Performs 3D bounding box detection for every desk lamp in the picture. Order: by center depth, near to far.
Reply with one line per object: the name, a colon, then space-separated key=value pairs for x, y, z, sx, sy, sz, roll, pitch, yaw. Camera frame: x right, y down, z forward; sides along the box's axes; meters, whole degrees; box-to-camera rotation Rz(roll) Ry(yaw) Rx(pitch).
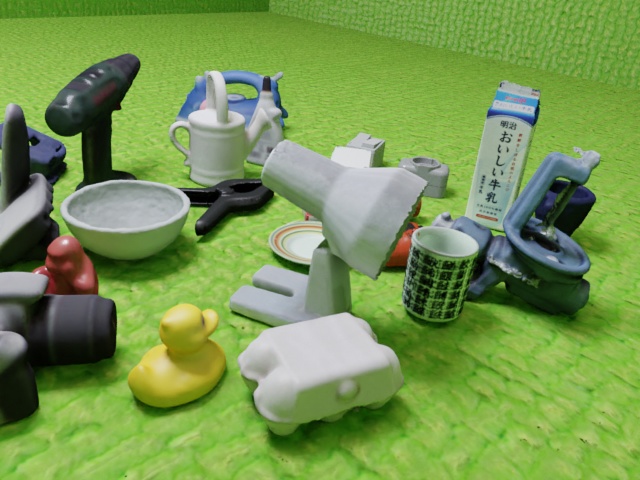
desk lamp: x=0.006 y=0.002 z=0.647 sx=0.202 sy=0.214 sz=0.118 roll=15 pitch=29 yaw=17

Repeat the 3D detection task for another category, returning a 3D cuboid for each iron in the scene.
iron: x=-0.201 y=-0.320 z=1.296 sx=0.258 sy=0.141 sz=0.118 roll=6 pitch=28 yaw=-1

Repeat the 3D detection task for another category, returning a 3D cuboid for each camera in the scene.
camera: x=-0.271 y=0.089 z=0.548 sx=0.137 sy=0.101 sz=0.143 roll=-1 pitch=28 yaw=-12

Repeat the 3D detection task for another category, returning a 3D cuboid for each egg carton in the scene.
egg carton: x=0.001 y=0.129 z=0.560 sx=0.151 sy=0.069 sz=0.107 roll=-9 pitch=31 yaw=-26

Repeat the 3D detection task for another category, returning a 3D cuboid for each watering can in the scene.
watering can: x=-0.176 y=-0.202 z=1.021 sx=0.173 sy=0.194 sz=0.100 roll=-19 pitch=36 yaw=-38

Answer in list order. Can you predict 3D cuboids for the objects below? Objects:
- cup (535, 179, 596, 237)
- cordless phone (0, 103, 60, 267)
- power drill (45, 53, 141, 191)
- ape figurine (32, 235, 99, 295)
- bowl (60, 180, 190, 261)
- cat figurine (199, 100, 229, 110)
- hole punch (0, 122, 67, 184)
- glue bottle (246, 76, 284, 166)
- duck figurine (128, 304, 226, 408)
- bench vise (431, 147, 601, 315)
cup: x=0.380 y=-0.037 z=0.923 sx=0.091 sy=0.095 sz=0.118 roll=25 pitch=33 yaw=32
cordless phone: x=-0.395 y=-0.072 z=0.740 sx=0.094 sy=0.185 sz=0.147 roll=-9 pitch=31 yaw=-26
power drill: x=-0.353 y=-0.183 z=0.933 sx=0.075 sy=0.208 sz=0.230 roll=9 pitch=28 yaw=7
ape figurine: x=-0.289 y=0.037 z=0.653 sx=0.077 sy=0.092 sz=0.076 roll=19 pitch=31 yaw=24
bowl: x=-0.261 y=-0.019 z=0.784 sx=0.167 sy=0.075 sz=0.167 roll=5 pitch=28 yaw=-2
cat figurine: x=-0.220 y=-0.245 z=1.175 sx=0.067 sy=0.118 sz=0.128 roll=6 pitch=28 yaw=1
hole punch: x=-0.490 y=-0.151 z=0.973 sx=0.101 sy=0.091 sz=0.108 roll=2 pitch=28 yaw=-8
glue bottle: x=-0.105 y=-0.229 z=1.108 sx=0.078 sy=0.173 sz=0.037 roll=15 pitch=29 yaw=17
duck figurine: x=-0.138 y=0.105 z=0.560 sx=0.077 sy=0.086 sz=0.105 roll=26 pitch=34 yaw=33
bench vise: x=0.252 y=-0.014 z=0.720 sx=0.207 sy=0.220 sz=0.121 roll=5 pitch=28 yaw=-2
